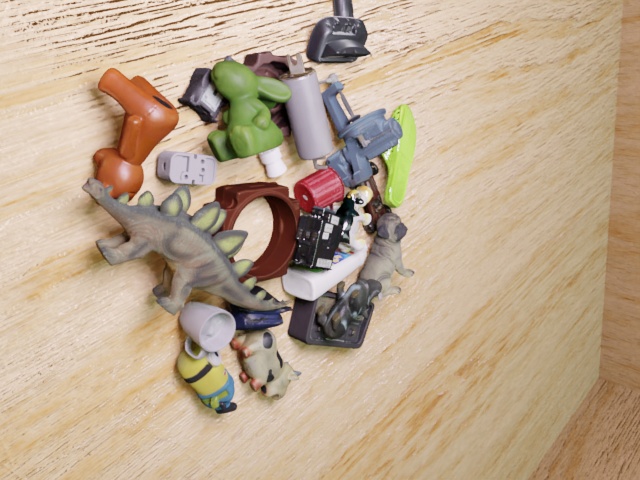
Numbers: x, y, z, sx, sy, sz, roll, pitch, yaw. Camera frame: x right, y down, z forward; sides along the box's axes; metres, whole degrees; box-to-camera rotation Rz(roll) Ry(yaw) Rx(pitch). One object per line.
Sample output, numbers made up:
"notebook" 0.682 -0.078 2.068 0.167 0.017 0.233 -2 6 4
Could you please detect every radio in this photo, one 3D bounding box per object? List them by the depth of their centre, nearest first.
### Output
"radio" 0.030 0.197 1.346 0.229 0.073 0.131 17 88 -45

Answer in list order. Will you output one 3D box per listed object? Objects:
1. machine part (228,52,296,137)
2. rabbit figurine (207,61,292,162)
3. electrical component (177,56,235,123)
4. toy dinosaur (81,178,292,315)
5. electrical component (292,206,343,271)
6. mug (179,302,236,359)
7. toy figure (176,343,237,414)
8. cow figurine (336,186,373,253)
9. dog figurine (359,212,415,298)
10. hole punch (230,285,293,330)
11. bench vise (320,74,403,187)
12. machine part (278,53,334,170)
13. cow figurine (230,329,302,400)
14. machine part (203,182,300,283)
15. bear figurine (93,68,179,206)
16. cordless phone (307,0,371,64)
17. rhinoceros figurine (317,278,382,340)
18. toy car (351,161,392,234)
"machine part" -0.105 -0.289 1.081 0.179 0.056 0.179 -16 114 -40
"rabbit figurine" -0.127 -0.241 0.964 0.159 0.121 0.170 -24 107 -30
"electrical component" -0.200 -0.284 0.993 0.074 0.048 0.119 32 78 -46
"toy dinosaur" -0.221 0.033 0.949 0.198 0.105 0.470 -46 132 -7
"electrical component" -0.002 -0.004 1.163 0.115 0.058 0.134 18 86 -65
"mug" -0.232 0.172 1.054 0.080 0.107 0.109 20 92 -45
"toy figure" -0.230 0.289 1.111 0.089 0.082 0.179 -38 129 -33
"cow figurine" 0.069 -0.061 1.265 0.098 0.068 0.167 28 70 -44
"dog figurine" 0.152 0.040 1.375 0.172 0.121 0.190 -47 136 -32
"hole punch" -0.146 0.158 1.136 0.142 0.116 0.092 10 103 -46
"bench vise" 0.064 -0.249 1.205 0.129 0.224 0.240 -28 90 -42
"machine part" -0.027 -0.251 1.076 0.079 0.079 0.242 -37 128 -32
"cow figurine" -0.118 0.281 1.221 0.127 0.086 0.194 -29 120 -29
"machine part" -0.137 -0.015 1.110 0.201 0.087 0.201 -11 111 -43
"bear figurine" -0.322 -0.159 0.881 0.196 0.132 0.120 -50 176 16
"cordless phone" 0.033 -0.480 1.162 0.146 0.089 0.184 -16 101 -40
"rhinoceros figurine" 0.077 0.157 1.279 0.190 0.073 0.112 -43 127 -28
"toy car" 0.133 -0.108 1.377 0.089 0.053 0.201 -40 128 -26
